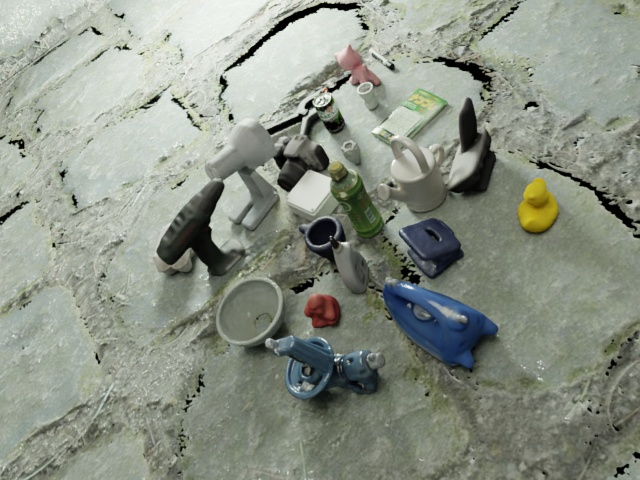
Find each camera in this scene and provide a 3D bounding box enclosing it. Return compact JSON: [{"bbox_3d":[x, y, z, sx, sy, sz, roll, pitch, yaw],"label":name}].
[{"bbox_3d":[-0.072,-0.199,1.482,0.142,0.101,0.137,14,65,34],"label":"camera"}]

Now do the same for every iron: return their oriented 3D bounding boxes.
[{"bbox_3d":[0.195,0.127,1.082,0.257,0.142,0.119,29,73,39],"label":"iron"}]

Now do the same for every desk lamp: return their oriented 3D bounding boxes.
[{"bbox_3d":[-0.187,-0.169,1.445,0.117,0.214,0.203,21,69,37],"label":"desk lamp"}]

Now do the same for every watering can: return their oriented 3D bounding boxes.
[{"bbox_3d":[0.201,-0.148,1.241,0.100,0.195,0.173,14,65,34],"label":"watering can"}]

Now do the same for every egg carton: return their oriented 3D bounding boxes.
[{"bbox_3d":[-0.374,0.018,1.504,0.107,0.070,0.150,-9,54,22],"label":"egg carton"}]

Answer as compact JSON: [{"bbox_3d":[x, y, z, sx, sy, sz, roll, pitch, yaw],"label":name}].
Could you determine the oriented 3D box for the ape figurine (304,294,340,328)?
[{"bbox_3d":[0.001,0.143,1.205,0.076,0.092,0.077,-48,50,-11],"label":"ape figurine"}]

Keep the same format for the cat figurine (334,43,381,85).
[{"bbox_3d":[0.099,-0.485,1.588,0.067,0.118,0.127,-39,49,-3],"label":"cat figurine"}]

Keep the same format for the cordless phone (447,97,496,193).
[{"bbox_3d":[0.310,-0.201,1.229,0.093,0.186,0.148,2,59,29],"label":"cordless phone"}]

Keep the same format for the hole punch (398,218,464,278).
[{"bbox_3d":[0.230,0.003,1.187,0.101,0.091,0.108,-37,48,-1],"label":"hole punch"}]

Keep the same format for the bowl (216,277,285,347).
[{"bbox_3d":[-0.142,0.170,1.271,0.167,0.075,0.167,-14,52,19],"label":"bowl"}]

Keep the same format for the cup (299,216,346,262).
[{"bbox_3d":[0.012,0.005,1.296,0.117,0.095,0.092,16,66,35],"label":"cup"}]

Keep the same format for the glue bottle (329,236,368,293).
[{"bbox_3d":[0.055,0.041,1.196,0.037,0.174,0.078,-5,56,25],"label":"glue bottle"}]

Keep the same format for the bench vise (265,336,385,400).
[{"bbox_3d":[0.005,0.216,1.065,0.207,0.220,0.121,-26,49,9],"label":"bench vise"}]

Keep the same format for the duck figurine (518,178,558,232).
[{"bbox_3d":[0.431,-0.075,1.142,0.077,0.086,0.105,7,61,31],"label":"duck figurine"}]

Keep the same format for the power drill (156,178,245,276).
[{"bbox_3d":[-0.273,-0.013,1.381,0.230,0.209,0.075,-46,49,-9],"label":"power drill"}]
